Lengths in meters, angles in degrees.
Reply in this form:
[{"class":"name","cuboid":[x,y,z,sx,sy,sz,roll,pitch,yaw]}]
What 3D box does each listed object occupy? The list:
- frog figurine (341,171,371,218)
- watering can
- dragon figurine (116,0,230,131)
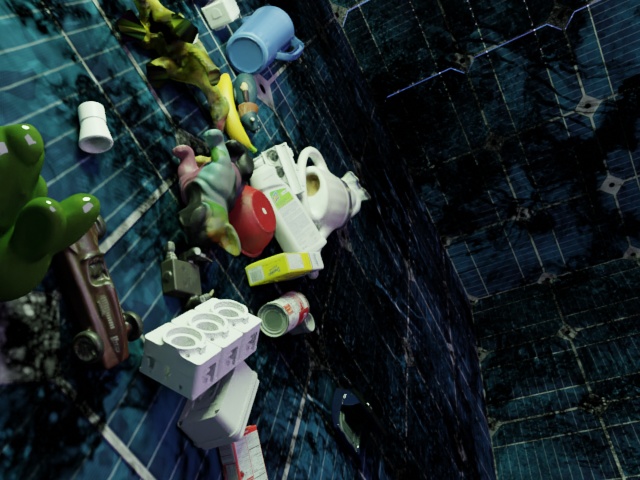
[{"class":"frog figurine","cuboid":[0.057,-0.116,1.548,0.162,0.123,0.135,-44,127,-29]},{"class":"watering can","cuboid":[0.004,-0.068,1.349,0.223,0.103,0.351,15,68,-60]},{"class":"dragon figurine","cuboid":[-0.283,-0.395,0.998,0.246,0.122,0.405,-103,167,-71]}]
